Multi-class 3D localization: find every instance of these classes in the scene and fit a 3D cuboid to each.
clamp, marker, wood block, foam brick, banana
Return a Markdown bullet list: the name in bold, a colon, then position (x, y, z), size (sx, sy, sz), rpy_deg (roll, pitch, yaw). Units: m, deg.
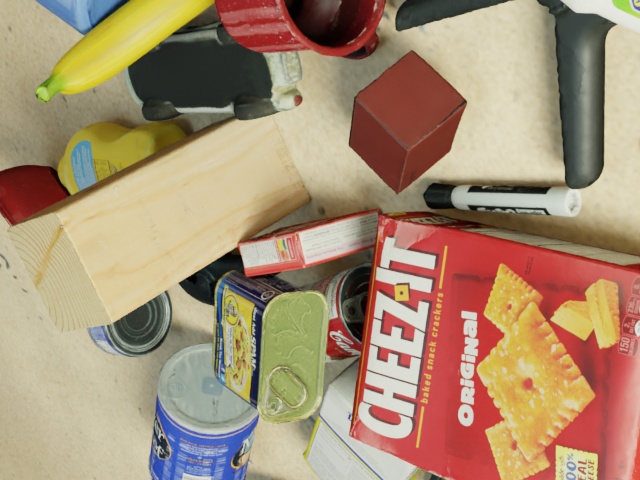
- **clamp**: position (0.140, -0.133, 0.593), size (0.164, 0.036, 0.210), rpy_deg (49, 142, 9)
- **marker**: position (0.117, -0.027, 0.710), size (0.121, 0.020, 0.020), rpy_deg (5, 120, 46)
- **wood block**: position (-0.120, -0.020, 0.824), size (0.091, 0.205, 0.090), rpy_deg (-11, 107, 51)
- **foam brick**: position (0.055, -0.075, 0.695), size (0.051, 0.053, 0.078), rpy_deg (47, 166, 13)
- **banana**: position (-0.122, -0.161, 0.782), size (0.037, 0.198, 0.070), rpy_deg (53, 179, -27)
- **clamp**: position (-0.089, 0.044, 0.975), size (0.172, 0.039, 0.120), rpy_deg (26, 129, 42)

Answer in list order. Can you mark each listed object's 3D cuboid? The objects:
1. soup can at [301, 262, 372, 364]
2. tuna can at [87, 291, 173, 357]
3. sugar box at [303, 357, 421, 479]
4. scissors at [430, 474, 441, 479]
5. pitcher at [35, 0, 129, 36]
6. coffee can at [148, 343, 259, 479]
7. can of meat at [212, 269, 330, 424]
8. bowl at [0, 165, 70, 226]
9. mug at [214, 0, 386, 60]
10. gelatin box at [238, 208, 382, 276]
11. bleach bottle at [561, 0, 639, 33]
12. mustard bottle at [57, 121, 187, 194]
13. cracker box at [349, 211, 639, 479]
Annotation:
- **soup can**: position (0.015, 0.061, 0.845), size (0.102, 0.068, 0.068), rpy_deg (-23, 98, 54)
- **tuna can**: position (-0.190, 0.074, 1.070), size (0.034, 0.086, 0.086), rpy_deg (2, 117, 45)
- **sugar box**: position (0.040, 0.174, 0.896), size (0.093, 0.048, 0.176), rpy_deg (44, 151, 16)
- **scissors**: position (0.100, 0.159, 0.856), size (0.202, 0.016, 0.096), rpy_deg (108, 165, -72)
- **pitcher**: position (-0.227, -0.262, 0.848), size (0.243, 0.149, 0.145), rpy_deg (40, 125, 16)
- **coffee can**: position (-0.113, 0.184, 1.050), size (0.103, 0.102, 0.140), rpy_deg (38, 140, 23)
- **can of meat**: position (-0.041, 0.078, 0.819), size (0.084, 0.057, 0.102), rpy_deg (22, 112, 54)
- **bowl**: position (-0.263, -0.022, 1.071), size (0.162, 0.055, 0.162), rpy_deg (50, 179, 1)
- **mug**: position (-0.009, -0.160, 0.709), size (0.117, 0.093, 0.082), rpy_deg (36, 163, -36)
- **gelatin box**: position (-0.005, 0.001, 0.808), size (0.073, 0.089, 0.030), rpy_deg (-10, 96, 51)
- **bleach bottle**: position (0.193, -0.129, 0.481), size (0.251, 0.068, 0.103), rpy_deg (26, 135, 22)
- **mustard bottle**: position (-0.187, -0.062, 0.990), size (0.192, 0.058, 0.096), rpy_deg (7, 121, 45)
- **cracker box**: position (0.125, 0.079, 0.686), size (0.214, 0.071, 0.164), rpy_deg (14, 100, 42)
